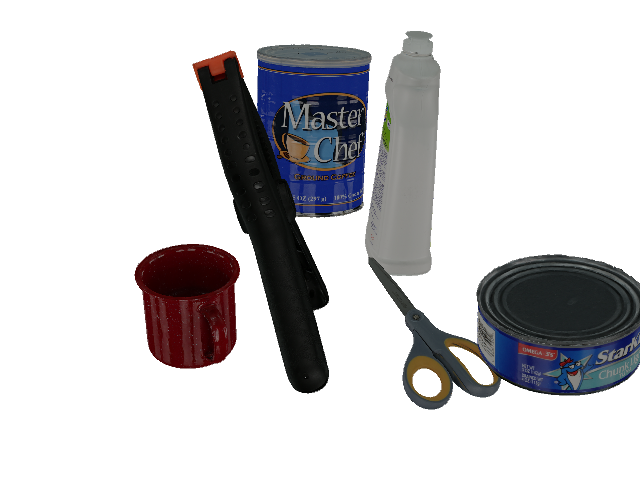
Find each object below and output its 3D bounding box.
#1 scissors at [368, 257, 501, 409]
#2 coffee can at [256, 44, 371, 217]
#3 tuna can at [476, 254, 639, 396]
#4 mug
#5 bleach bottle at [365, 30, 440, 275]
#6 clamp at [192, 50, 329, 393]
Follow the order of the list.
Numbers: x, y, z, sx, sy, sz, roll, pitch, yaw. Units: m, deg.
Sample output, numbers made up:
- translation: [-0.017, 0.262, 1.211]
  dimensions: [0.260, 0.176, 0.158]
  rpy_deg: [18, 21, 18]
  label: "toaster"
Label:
- translation: [0.081, 0.090, 1.007]
  dimensions: [0.096, 0.016, 0.202]
  rpy_deg: [-31, 50, -28]
  label: "scissors"
- translation: [-0.008, -0.102, 0.974]
  dimensions: [0.103, 0.140, 0.103]
  rpy_deg: [2, 17, -1]
  label: "coffee can"
- translation: [0.123, 0.043, 0.550]
  dimensions: [0.086, 0.034, 0.086]
  rpy_deg: [-3, 28, 2]
  label: "tuna can"
- translation: [-0.111, 0.066, 0.953]
  dimensions: [0.093, 0.081, 0.117]
  rpy_deg: [-17, 35, -27]
  label: "mug"
- translation: [0.093, -0.095, 1.138]
  dimensions: [0.068, 0.251, 0.102]
  rpy_deg: [0, 26, -9]
  label: "bleach bottle"
- translation: [-0.034, -0.019, 0.699]
  dimensions: [0.036, 0.210, 0.164]
  rpy_deg: [-18, 8, 4]
  label: "clamp"
